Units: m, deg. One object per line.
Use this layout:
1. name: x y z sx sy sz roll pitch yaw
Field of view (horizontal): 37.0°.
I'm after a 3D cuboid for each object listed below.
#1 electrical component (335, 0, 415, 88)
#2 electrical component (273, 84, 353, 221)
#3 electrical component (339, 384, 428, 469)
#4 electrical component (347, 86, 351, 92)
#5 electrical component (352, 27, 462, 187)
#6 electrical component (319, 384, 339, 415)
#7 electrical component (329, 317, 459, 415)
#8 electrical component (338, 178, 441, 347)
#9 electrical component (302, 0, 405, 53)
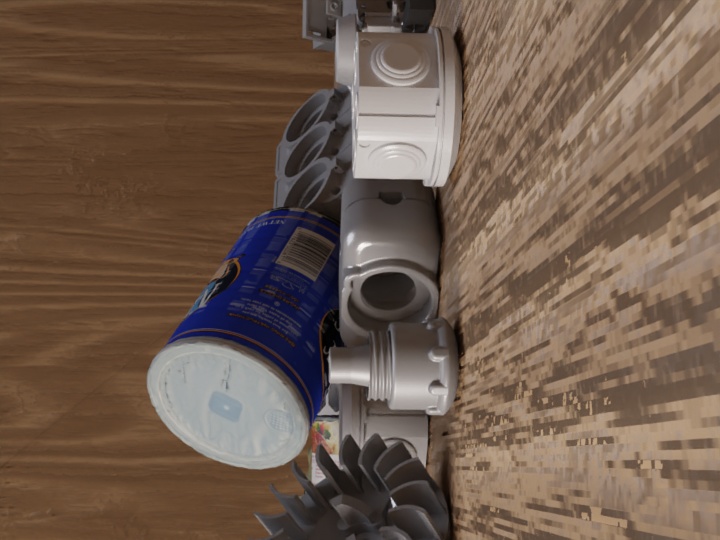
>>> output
1. electrical component: 0.012 -0.145 0.714 0.048 0.055 0.066 -95 6 -61
2. electrical component: -0.017 -0.069 0.791 0.089 0.062 0.150 -40 29 25
3. electrical component: 0.013 0.096 0.667 0.080 0.051 0.080 -179 90 -87
4. electrical component: 0.015 -0.138 0.782 0.062 0.048 0.048 11 -100 -86
5. electrical component: 0.022 -0.083 0.545 0.080 0.051 0.080 -179 90 -87
6. electrical component: -0.002 0.107 0.913 0.077 0.066 0.047 30 -124 -60
7. electrical component: 0.016 0.047 0.524 0.048 0.062 0.048 -179 90 -87
8. electrical component: 0.016 0.001 0.621 0.059 0.054 0.095 -93 5 -50
9. electrical component: 0.001 -0.184 0.778 0.064 0.081 0.042 -15 73 57
